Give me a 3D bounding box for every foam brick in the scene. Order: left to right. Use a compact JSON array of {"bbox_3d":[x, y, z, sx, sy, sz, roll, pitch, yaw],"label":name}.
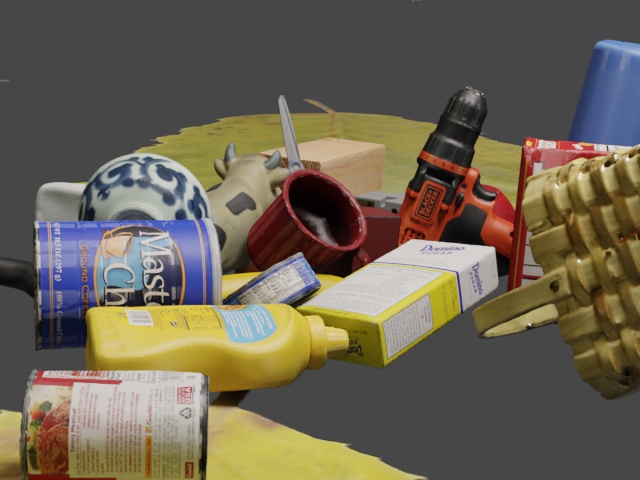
[{"bbox_3d":[0.043,0.009,1.058,0.051,0.078,0.053,1,12,-28],"label":"foam brick"}]

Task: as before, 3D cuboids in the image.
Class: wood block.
[{"bbox_3d":[0.002,-0.075,1.385,0.091,0.090,0.205,9,14,24],"label":"wood block"}]

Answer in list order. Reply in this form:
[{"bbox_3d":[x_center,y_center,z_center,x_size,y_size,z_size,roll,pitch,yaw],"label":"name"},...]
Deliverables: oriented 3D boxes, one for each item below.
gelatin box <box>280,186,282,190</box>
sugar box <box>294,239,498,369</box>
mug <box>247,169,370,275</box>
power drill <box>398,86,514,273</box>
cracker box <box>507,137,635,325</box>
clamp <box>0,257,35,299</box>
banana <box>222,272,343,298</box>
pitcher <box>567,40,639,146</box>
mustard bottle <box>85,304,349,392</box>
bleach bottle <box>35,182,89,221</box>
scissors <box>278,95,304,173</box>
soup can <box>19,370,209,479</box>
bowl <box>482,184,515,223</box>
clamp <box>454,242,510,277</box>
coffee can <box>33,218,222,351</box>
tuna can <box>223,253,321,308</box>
[{"bbox_3d":[-0.057,-0.041,1.259,0.089,0.073,0.030,14,18,36],"label":"gelatin box"},{"bbox_3d":[0.065,0.049,0.890,0.094,0.048,0.175,6,20,41],"label":"sugar box"},{"bbox_3d":[-0.007,0.001,1.007,0.117,0.082,0.093,37,39,-8],"label":"mug"},{"bbox_3d":[0.180,-0.038,1.060,0.187,0.184,0.057,23,12,4],"label":"power drill"},{"bbox_3d":[0.282,0.000,0.964,0.214,0.164,0.072,6,12,12],"label":"cracker box"},{"bbox_3d":[-0.255,0.034,0.966,0.172,0.039,0.120,15,17,42],"label":"clamp"},{"bbox_3d":[-0.041,0.050,0.953,0.197,0.037,0.069,2,13,-4],"label":"banana"},{"bbox_3d":[0.359,-0.115,1.294,0.144,0.243,0.149,-3,20,-39],"label":"pitcher"},{"bbox_3d":[-0.072,0.078,0.780,0.191,0.058,0.096,-1,14,-16],"label":"mustard bottle"},{"bbox_3d":[-0.222,-0.044,1.268,0.103,0.068,0.250,9,12,20],"label":"bleach bottle"},{"bbox_3d":[-0.042,-0.066,1.206,0.096,0.202,0.016,-23,-17,-14],"label":"scissors"},{"bbox_3d":[-0.116,0.110,0.616,0.102,0.068,0.068,2,13,-6],"label":"soup can"},{"bbox_3d":[0.180,-0.039,1.347,0.162,0.055,0.162,2,13,-1],"label":"bowl"},{"bbox_3d":[0.201,-0.004,1.197,0.164,0.036,0.210,18,25,1],"label":"clamp"},{"bbox_3d":[-0.156,0.034,0.852,0.140,0.103,0.103,-1,14,-16],"label":"coffee can"},{"bbox_3d":[-0.042,0.047,0.879,0.086,0.034,0.086,-32,-5,-3],"label":"tuna can"}]
